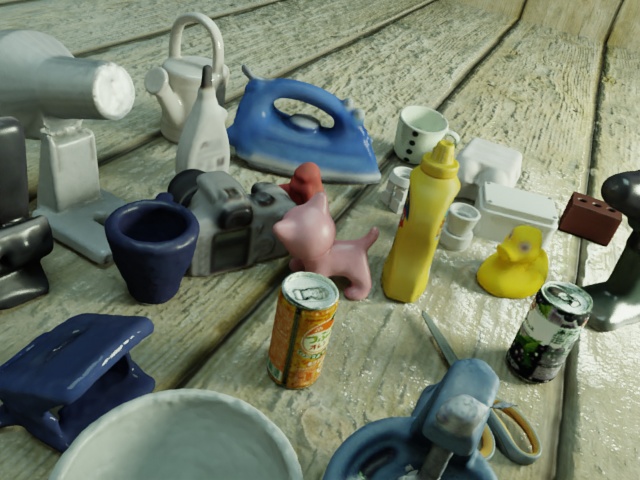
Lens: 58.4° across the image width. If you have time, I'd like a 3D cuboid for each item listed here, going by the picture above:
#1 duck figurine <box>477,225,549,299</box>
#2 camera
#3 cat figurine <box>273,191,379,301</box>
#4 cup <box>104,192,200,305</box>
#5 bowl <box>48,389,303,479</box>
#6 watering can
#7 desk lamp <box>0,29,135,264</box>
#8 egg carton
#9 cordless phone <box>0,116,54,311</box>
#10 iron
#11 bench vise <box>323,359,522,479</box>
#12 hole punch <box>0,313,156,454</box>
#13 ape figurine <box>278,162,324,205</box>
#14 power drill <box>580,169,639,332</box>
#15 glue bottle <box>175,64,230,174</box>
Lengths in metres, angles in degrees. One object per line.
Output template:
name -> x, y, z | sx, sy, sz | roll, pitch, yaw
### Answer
duck figurine -> 0.258, 0.020, 0.736 | 0.105, 0.086, 0.077 | -10, 40, -29
camera -> -0.116, -0.041, 0.695 | 0.143, 0.101, 0.136 | -14, 42, -33
cat figurine -> 0.006, 0.002, 0.655 | 0.128, 0.118, 0.067 | 5, 35, -10
cup -> -0.174, 0.011, 0.607 | 0.092, 0.095, 0.117 | 6, 34, -8
bowl -> -0.096, 0.189, 0.391 | 0.167, 0.075, 0.167 | 8, 34, -5
watering can -> -0.197, -0.250, 0.888 | 0.101, 0.194, 0.173 | 12, 34, 0
desk lamp -> -0.280, -0.115, 0.650 | 0.202, 0.213, 0.118 | 26, 36, 19
egg carton -> 0.274, -0.113, 0.949 | 0.107, 0.069, 0.150 | 23, 36, 16
cordless phone -> -0.327, -0.020, 0.523 | 0.094, 0.185, 0.148 | 27, 37, 22
iron -> -0.017, -0.180, 0.890 | 0.258, 0.141, 0.118 | 13, 34, 1
bench vise -> 0.068, 0.138, 0.387 | 0.121, 0.220, 0.207 | 13, 34, 2
hole punch -> -0.201, 0.104, 0.467 | 0.101, 0.091, 0.109 | 22, 35, 14
ape figurine -> -0.023, -0.062, 0.762 | 0.076, 0.092, 0.077 | -20, 45, -38
power drill -> 0.381, 0.007, 0.685 | 0.230, 0.208, 0.075 | -10, 40, -29
glue bottle -> -0.157, -0.153, 0.780 | 0.078, 0.173, 0.037 | -23, 47, -40
